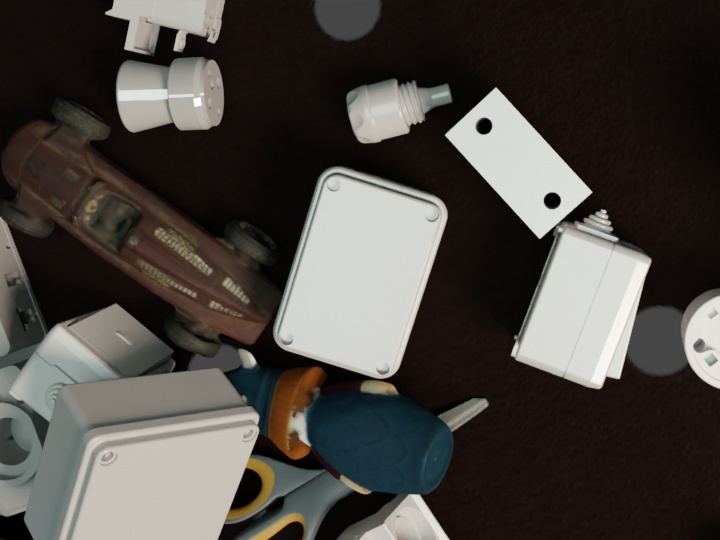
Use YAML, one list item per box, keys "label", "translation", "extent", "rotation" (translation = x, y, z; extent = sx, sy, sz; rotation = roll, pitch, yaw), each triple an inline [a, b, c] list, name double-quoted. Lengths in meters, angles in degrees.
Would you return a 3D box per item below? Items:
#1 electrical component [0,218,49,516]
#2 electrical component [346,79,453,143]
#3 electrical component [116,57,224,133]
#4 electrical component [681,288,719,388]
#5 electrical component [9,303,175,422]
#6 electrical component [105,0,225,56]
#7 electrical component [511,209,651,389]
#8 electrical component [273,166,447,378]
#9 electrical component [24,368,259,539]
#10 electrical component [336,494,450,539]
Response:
- label: "electrical component"
  translation: [-0.259, 0.070, 0.702]
  extent: [0.105, 0.060, 0.186]
  rotation: [-20, 92, 12]
- label: "electrical component"
  translation: [0.025, -0.098, 0.646]
  extent: [0.061, 0.035, 0.035]
  rotation: [-13, 93, 9]
- label: "electrical component"
  translation: [-0.117, -0.108, 0.665]
  extent: [0.055, 0.045, 0.045]
  rotation: [-1, 96, 10]
- label: "electrical component"
  translation: [0.213, 0.038, 0.618]
  extent: [0.055, 0.047, 0.055]
  rotation: [1, 96, 11]
- label: "electrical component"
  translation: [-0.164, 0.064, 0.665]
  extent: [0.062, 0.096, 0.061]
  rotation: [39, 101, 4]
- label: "electrical component"
  translation: [-0.115, -0.170, 0.660]
  extent: [0.064, 0.042, 0.081]
  rotation: [14, 99, 5]
- label: "electrical component"
  translation: [0.133, 0.014, 0.623]
  extent: [0.061, 0.062, 0.096]
  rotation: [20, 99, 7]
- label: "electrical component"
  translation: [0.000, 0.000, 0.643]
  extent: [0.078, 0.057, 0.113]
  rotation: [17, 99, -1]
- label: "electrical component"
  translation: [-0.128, 0.118, 0.629]
  extent: [0.056, 0.109, 0.108]
  rotation: [46, 125, 38]
- label: "electrical component"
  translation: [0.036, 0.206, 0.659]
  extent: [0.063, 0.079, 0.121]
  rotation: [-34, 89, 34]
